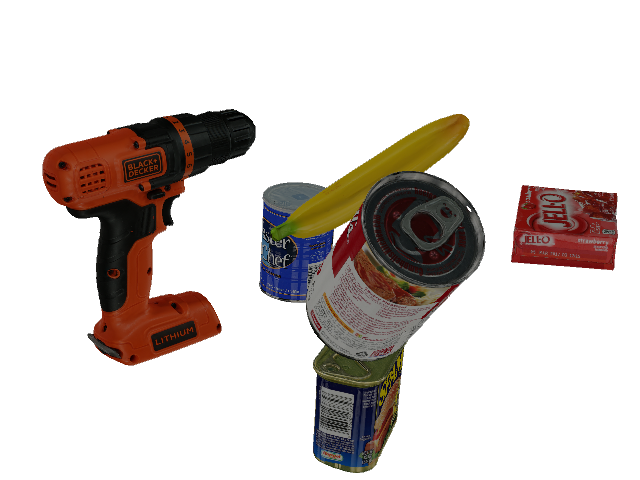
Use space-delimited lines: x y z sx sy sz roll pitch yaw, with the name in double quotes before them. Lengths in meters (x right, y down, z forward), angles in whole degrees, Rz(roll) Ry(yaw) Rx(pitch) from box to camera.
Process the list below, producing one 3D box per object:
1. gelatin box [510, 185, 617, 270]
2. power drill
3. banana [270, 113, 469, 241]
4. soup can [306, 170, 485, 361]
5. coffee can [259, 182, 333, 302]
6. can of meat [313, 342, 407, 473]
"gelatin box" 0.182 -0.011 0.794 0.073 0.030 0.089 6 25 13
"power drill" -0.126 -0.006 0.860 0.184 0.188 0.057 -18 25 -34
"banana" 0.047 -0.051 0.946 0.198 0.037 0.069 -33 7 8
"soup can" 0.038 0.017 0.584 0.068 0.068 0.102 0 -29 -20
"coffee can" -0.032 0.002 1.494 0.103 0.140 0.103 3 24 -2
"can of meat" 0.031 0.121 0.841 0.057 0.084 0.102 11 24 16
